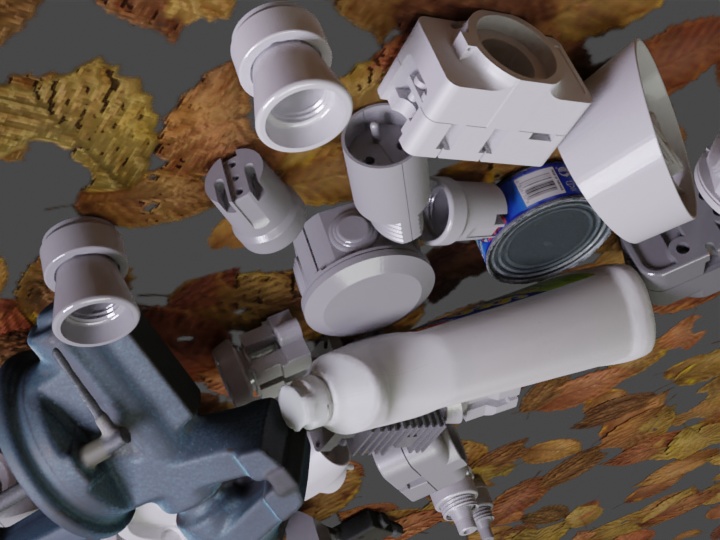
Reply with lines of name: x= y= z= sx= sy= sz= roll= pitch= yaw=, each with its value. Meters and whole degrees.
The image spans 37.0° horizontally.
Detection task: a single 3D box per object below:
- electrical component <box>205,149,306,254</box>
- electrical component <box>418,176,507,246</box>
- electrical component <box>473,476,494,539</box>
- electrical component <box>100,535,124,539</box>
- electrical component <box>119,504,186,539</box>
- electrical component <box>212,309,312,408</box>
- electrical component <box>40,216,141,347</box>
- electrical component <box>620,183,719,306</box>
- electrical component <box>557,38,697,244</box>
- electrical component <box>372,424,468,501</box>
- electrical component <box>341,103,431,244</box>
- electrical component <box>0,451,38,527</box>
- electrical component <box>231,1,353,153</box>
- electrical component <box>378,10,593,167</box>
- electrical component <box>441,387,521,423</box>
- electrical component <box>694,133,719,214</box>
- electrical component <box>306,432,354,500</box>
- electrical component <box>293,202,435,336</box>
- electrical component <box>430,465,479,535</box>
electrical component: x=-0.056 y=-0.037 z=0.567 sx=0.040 sy=0.040 sz=0.046 roll=-27 pitch=141 yaw=9
electrical component: x=0.058 y=-0.035 z=0.633 sx=0.046 sy=0.040 sz=0.040 roll=-3 pitch=144 yaw=-36
electrical component: x=0.113 y=0.232 z=1.034 sx=0.035 sy=0.061 sz=0.035 roll=-15 pitch=147 yaw=-10
electrical component: x=-0.148 y=0.214 z=0.826 sx=0.108 sy=0.108 sz=0.060 roll=-1 pitch=149 yaw=-28
electrical component: x=-0.127 y=0.146 z=0.775 sx=0.108 sy=0.060 sz=0.108 roll=-15 pitch=147 yaw=-10
electrical component: x=-0.063 y=0.061 z=0.701 sx=0.055 sy=0.048 sz=0.066 roll=-22 pitch=148 yaw=-12
electrical component: x=-0.142 y=0.006 z=0.564 sx=0.045 sy=0.055 sz=0.045 roll=-14 pitch=147 yaw=-10
electrical component: x=0.231 y=-0.019 z=0.738 sx=0.095 sy=0.053 sz=0.059 roll=-24 pitch=147 yaw=6
electrical component: x=0.150 y=-0.067 z=0.585 sx=0.064 sy=0.099 sz=0.099 roll=-32 pitch=146 yaw=29
electrical component: x=0.049 y=0.145 z=0.878 sx=0.059 sy=0.053 sz=0.095 roll=-26 pitch=147 yaw=8
electrical component: x=0.016 y=-0.048 z=0.585 sx=0.043 sy=0.043 sz=0.081 roll=-18 pitch=148 yaw=-4
electrical component: x=-0.253 y=0.158 z=0.732 sx=0.089 sy=0.050 sz=0.055 roll=-16 pitch=148 yaw=-7
electrical component: x=-0.032 y=-0.088 z=0.488 sx=0.045 sy=0.055 sz=0.045 roll=-15 pitch=147 yaw=-10
electrical component: x=0.065 y=-0.091 z=0.541 sx=0.089 sy=0.050 sz=0.055 roll=1 pitch=142 yaw=-31
electrical component: x=0.081 y=0.080 z=0.799 sx=0.057 sy=0.058 sz=0.078 roll=-17 pitch=148 yaw=-11
electrical component: x=0.253 y=-0.063 z=0.663 sx=0.080 sy=0.080 sz=0.051 roll=-8 pitch=140 yaw=-20
electrical component: x=-0.038 y=0.158 z=0.859 sx=0.077 sy=0.043 sz=0.079 roll=-39 pitch=144 yaw=26
electrical component: x=0.000 y=0.000 z=0.640 sx=0.080 sy=0.051 sz=0.080 roll=-15 pitch=147 yaw=-10
electrical component: x=0.089 y=0.213 z=0.994 sx=0.048 sy=0.062 sz=0.048 roll=-15 pitch=147 yaw=-10
